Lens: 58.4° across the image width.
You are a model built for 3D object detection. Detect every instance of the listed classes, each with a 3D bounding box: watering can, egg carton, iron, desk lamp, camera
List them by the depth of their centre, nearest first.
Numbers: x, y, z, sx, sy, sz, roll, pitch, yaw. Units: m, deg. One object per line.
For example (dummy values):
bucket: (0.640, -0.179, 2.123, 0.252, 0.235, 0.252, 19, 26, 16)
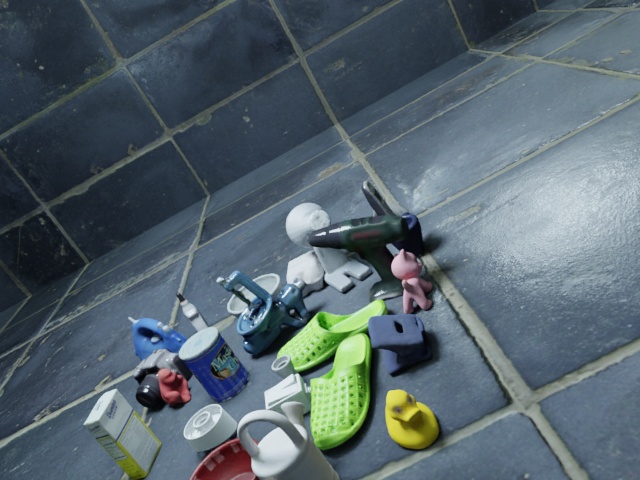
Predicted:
watering can: (-0.056, 0.333, 0.895, 0.101, 0.194, 0.172, -29, 21, 3)
camera: (-0.424, 0.354, 1.458, 0.142, 0.101, 0.137, -18, 25, 30)
desk lamp: (0.014, 0.005, 1.500, 0.118, 0.214, 0.202, -36, 22, -13)
egg carton: (-0.036, 0.091, 1.575, 0.107, 0.069, 0.150, -26, 22, 11)
iron: (-0.446, 0.273, 1.609, 0.257, 0.142, 0.119, -7, 31, 46)

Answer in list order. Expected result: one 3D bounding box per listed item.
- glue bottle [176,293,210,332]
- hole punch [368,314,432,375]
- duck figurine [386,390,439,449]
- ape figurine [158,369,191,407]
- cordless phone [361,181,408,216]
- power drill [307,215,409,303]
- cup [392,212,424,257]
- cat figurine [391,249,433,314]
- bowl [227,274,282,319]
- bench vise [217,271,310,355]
glue bottle: (-0.341, 0.212, 1.562, 0.037, 0.173, 0.078, -36, 22, -13)
hole punch: (0.151, 0.183, 1.096, 0.101, 0.091, 0.108, -27, 22, 9)
duck figurine: (0.135, 0.276, 0.920, 0.077, 0.086, 0.104, -37, 22, -16)
ape figurine: (-0.360, 0.352, 1.389, 0.076, 0.092, 0.078, -18, 25, 29)
cordless phone: (0.172, -0.097, 1.559, 0.094, 0.185, 0.147, -24, 22, 16)
power drill: (0.111, 0.038, 1.309, 0.229, 0.209, 0.075, -20, 24, 24)
cup: (0.220, -0.009, 1.426, 0.091, 0.095, 0.118, -19, 24, 27)
cat figurine: (0.191, 0.078, 1.239, 0.067, 0.118, 0.128, -22, 23, 20)
bowl: (-0.164, 0.170, 1.561, 0.167, 0.075, 0.167, -26, 22, 12)
bench vise: (-0.142, 0.143, 1.392, 0.208, 0.220, 0.121, -43, 25, -29)
